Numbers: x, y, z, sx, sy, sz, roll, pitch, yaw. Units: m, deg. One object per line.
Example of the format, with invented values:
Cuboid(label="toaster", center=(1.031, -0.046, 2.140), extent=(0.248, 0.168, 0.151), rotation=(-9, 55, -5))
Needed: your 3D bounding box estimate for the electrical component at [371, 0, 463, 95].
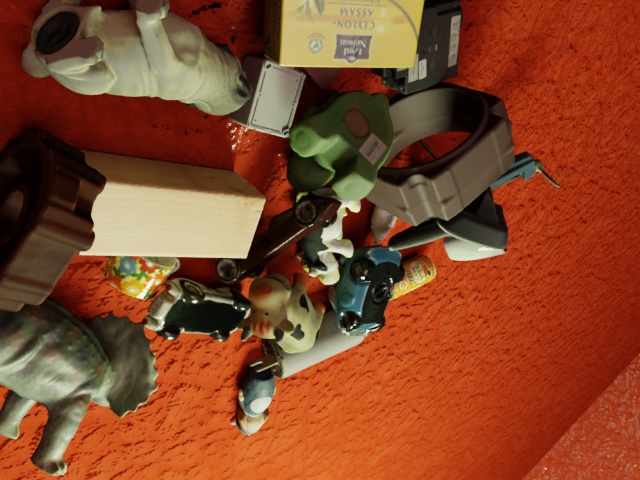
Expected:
Cuboid(label="electrical component", center=(0.134, -0.274, 0.757), extent=(0.134, 0.058, 0.114), rotation=(-22, 128, -25))

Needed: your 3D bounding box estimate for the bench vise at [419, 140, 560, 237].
Cuboid(label="bench vise", center=(0.273, -0.094, 0.928), extent=(0.241, 0.129, 0.223), rotation=(-25, 142, 3))

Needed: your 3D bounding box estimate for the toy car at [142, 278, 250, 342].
Cuboid(label="toy car", center=(-0.165, 0.098, 0.748), extent=(0.073, 0.056, 0.201), rotation=(-55, 153, 5))

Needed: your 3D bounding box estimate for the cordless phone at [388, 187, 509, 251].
Cuboid(label="cordless phone", center=(0.180, -0.016, 0.802), extent=(0.184, 0.146, 0.088), rotation=(-21, 102, 21))

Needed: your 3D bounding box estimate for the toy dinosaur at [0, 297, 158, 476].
Cuboid(label="toy dinosaur", center=(-0.328, 0.123, 0.593), extent=(0.192, 0.131, 0.404), rotation=(-58, 143, -21))

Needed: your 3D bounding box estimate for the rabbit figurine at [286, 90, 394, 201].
Cuboid(label="rabbit figurine", center=(0.010, -0.129, 0.711), extent=(0.121, 0.170, 0.159), rotation=(35, 62, -17))

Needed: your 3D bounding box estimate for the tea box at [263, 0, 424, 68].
Cuboid(label="tea box", center=(0.026, -0.248, 0.603), extent=(0.170, 0.068, 0.098), rotation=(-8, 120, -21))

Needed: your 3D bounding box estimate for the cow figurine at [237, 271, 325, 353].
Cuboid(label="cow figurine", center=(-0.057, 0.112, 0.800), extent=(0.194, 0.086, 0.127), rotation=(65, 30, -55))

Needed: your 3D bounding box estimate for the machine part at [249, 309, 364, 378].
Cuboid(label="machine part", center=(-0.010, 0.174, 0.935), extent=(0.243, 0.079, 0.079), rotation=(-19, 129, -29))

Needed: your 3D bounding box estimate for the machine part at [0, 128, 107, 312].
Cuboid(label="machine part", center=(-0.285, -0.020, 0.521), extent=(0.179, 0.180, 0.056), rotation=(-53, 139, 4))

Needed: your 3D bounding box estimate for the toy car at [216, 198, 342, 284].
Cuboid(label="toy car", center=(-0.060, -0.003, 0.744), extent=(0.202, 0.053, 0.089), rotation=(-36, 167, 17))

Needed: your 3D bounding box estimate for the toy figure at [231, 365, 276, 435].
Cuboid(label="toy figure", center=(-0.118, 0.291, 0.946), extent=(0.064, 0.058, 0.154), rotation=(14, 117, -2))

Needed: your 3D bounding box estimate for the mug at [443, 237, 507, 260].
Cuboid(label="mug", center=(0.296, -0.010, 1.044), extent=(0.107, 0.110, 0.080), rotation=(-18, 126, 24))

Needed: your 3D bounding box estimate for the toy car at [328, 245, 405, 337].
Cuboid(label="toy car", center=(0.066, 0.077, 0.908), extent=(0.109, 0.103, 0.161), rotation=(7, 103, -43))

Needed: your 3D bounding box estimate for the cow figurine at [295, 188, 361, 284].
Cuboid(label="cow figurine", center=(-0.001, -0.001, 0.828), extent=(0.098, 0.068, 0.167), rotation=(-7, 119, -28))

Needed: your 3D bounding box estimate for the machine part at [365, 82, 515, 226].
Cuboid(label="machine part", center=(0.152, -0.130, 0.763), extent=(0.201, 0.202, 0.087), rotation=(-39, 131, -10))

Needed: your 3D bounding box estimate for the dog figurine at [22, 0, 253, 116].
Cuboid(label="dog figurine", center=(-0.178, -0.173, 0.561), extent=(0.172, 0.121, 0.190), rotation=(-15, 155, 11))
